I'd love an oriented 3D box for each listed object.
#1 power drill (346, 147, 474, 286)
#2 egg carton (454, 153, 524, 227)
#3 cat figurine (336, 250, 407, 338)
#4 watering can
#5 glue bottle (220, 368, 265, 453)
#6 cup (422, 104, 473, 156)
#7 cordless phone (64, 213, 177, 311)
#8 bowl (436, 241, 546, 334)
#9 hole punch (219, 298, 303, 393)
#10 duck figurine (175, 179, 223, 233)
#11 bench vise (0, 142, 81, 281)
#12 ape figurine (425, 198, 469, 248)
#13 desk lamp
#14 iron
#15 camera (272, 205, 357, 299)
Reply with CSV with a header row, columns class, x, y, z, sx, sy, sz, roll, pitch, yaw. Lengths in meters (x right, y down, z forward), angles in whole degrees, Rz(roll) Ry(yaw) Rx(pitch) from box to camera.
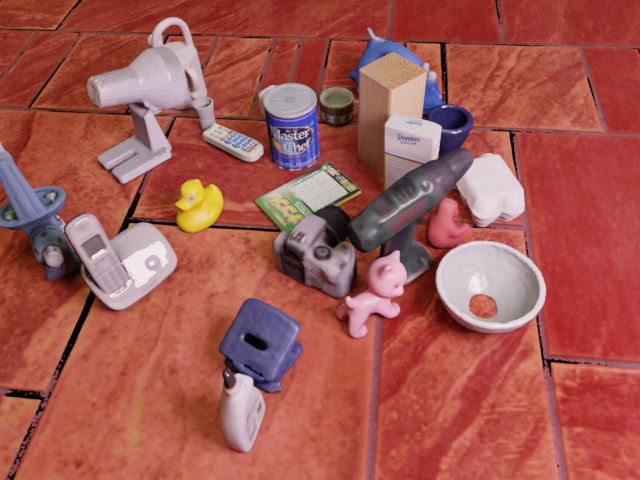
class,x,y,z,sx,sy,sz,roll,pitch,yaw
power drill,0.144,-0.026,0.919,0.230,0.209,0.075,-31,55,-21
egg carton,0.308,-0.095,1.060,0.107,0.069,0.150,-13,50,-8
cat figurine,0.086,0.076,0.894,0.128,0.118,0.067,-30,55,-21
watering can,-0.323,-0.399,1.265,0.172,0.194,0.101,21,54,19
glue bottle,-0.107,0.213,0.752,0.037,0.173,0.078,12,52,13
cup,0.241,-0.213,1.146,0.117,0.095,0.092,23,55,21
cordless phone,-0.322,0.012,0.924,0.094,0.185,0.148,31,58,26
bowl,0.263,0.086,0.906,0.167,0.075,0.167,-1,50,2
hole punch,-0.087,0.156,0.852,0.108,0.091,0.101,24,55,22
duck figurine,-0.227,-0.076,1.058,0.077,0.086,0.105,26,56,23
bench vise,-0.473,-0.053,0.963,0.206,0.220,0.122,30,58,25
ape figurine,0.220,-0.035,0.998,0.076,0.092,0.077,-26,53,-18
desk lamp,-0.357,-0.254,1.132,0.117,0.214,0.204,36,60,28
iron,0.183,-0.354,1.238,0.119,0.141,0.257,-37,58,-25
camera,0.009,0.003,0.970,0.142,0.101,0.137,25,56,22
